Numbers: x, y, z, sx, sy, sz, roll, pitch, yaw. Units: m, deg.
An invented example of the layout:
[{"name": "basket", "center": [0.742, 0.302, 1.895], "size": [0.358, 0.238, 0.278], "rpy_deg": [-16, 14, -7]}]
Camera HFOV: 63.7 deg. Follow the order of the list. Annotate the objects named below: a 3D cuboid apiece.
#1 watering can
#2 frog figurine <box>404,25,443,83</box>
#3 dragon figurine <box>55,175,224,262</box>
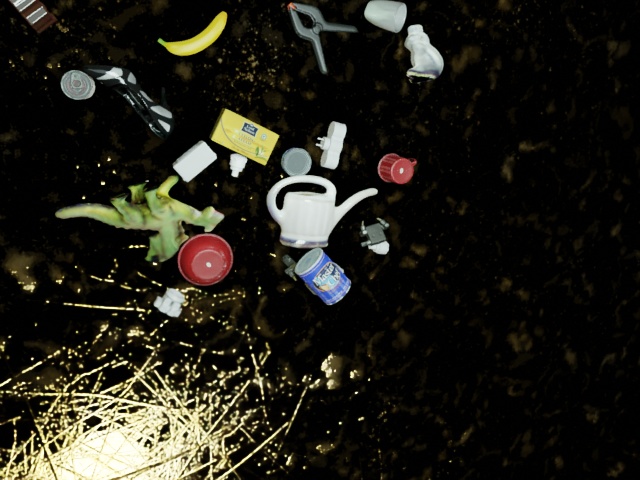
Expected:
[{"name": "watering can", "center": [0.005, -0.078, 1.556], "size": [0.347, 0.105, 0.222], "rpy_deg": [4, 103, -20]}, {"name": "frog figurine", "center": [0.314, -0.564, 1.550], "size": [0.137, 0.123, 0.159], "rpy_deg": [2, 95, -53]}, {"name": "dragon figurine", "center": [-0.471, -0.038, 1.412], "size": [0.411, 0.124, 0.238], "rpy_deg": [-16, 116, -5]}]
